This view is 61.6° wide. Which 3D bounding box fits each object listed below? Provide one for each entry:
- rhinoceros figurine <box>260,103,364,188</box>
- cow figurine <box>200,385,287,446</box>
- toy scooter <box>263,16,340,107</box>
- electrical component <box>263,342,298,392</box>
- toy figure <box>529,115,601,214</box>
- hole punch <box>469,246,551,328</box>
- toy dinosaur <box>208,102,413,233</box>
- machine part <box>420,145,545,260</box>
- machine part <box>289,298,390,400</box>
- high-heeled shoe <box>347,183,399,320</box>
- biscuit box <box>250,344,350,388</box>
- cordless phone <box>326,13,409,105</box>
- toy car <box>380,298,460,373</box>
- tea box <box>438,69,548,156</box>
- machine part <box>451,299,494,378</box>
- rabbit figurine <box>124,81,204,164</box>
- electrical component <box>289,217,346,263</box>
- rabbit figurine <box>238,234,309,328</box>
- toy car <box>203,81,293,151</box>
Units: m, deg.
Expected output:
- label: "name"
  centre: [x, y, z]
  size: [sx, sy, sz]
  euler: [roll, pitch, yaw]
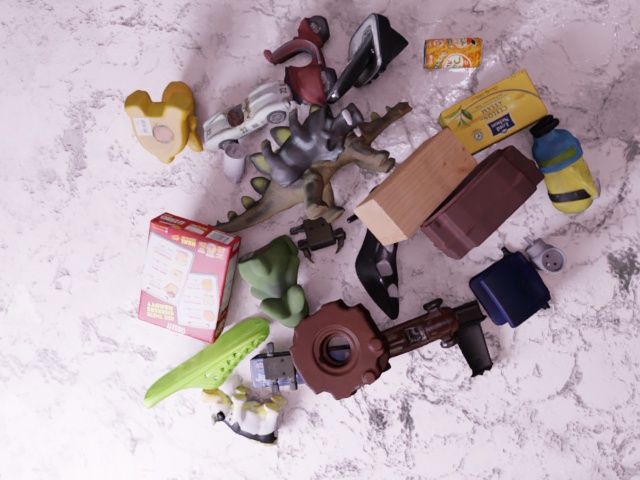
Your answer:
- label: "rhinoceros figurine"
  centre: [-0.013, -0.171, 0.932]
  size: [0.190, 0.073, 0.112]
  euler: [-39, 64, 5]
- label: "cow figurine"
  centre: [-0.156, 0.341, 1.050]
  size: [0.167, 0.068, 0.098]
  euler: [11, 97, 8]
- label: "toy scooter"
  centre: [-0.038, -0.335, 1.041]
  size: [0.135, 0.075, 0.183]
  euler: [-11, 86, 9]
- label: "electrical component"
  centre: [-0.073, 0.235, 0.999]
  size: [0.063, 0.021, 0.094]
  euler: [-9, 84, 6]
- label: "toy figure"
  centre: [0.434, -0.132, 0.965]
  size: [0.089, 0.082, 0.180]
  euler: [-25, 107, 44]
- label: "hole punch"
  centre: [0.352, 0.090, 0.982]
  size: [0.116, 0.092, 0.142]
  euler: [-35, 82, 2]
- label: "toy dinosaur"
  centre: [-0.026, -0.126, 1.017]
  size: [0.471, 0.105, 0.199]
  euler: [-38, 69, 0]
- label: "machine part"
  centre: [0.272, -0.064, 0.934]
  size: [0.201, 0.201, 0.087]
  euler: [-44, 87, 5]
- label: "machine part"
  centre: [0.033, 0.195, 0.961]
  size: [0.180, 0.056, 0.179]
  euler: [-1, 86, 17]
- label: "high-heeled shoe"
  centre: [0.139, 0.017, 1.031]
  size: [0.145, 0.086, 0.248]
  euler: [-28, 105, -24]
- label: "biscuit box"
  centre: [-0.031, 0.243, 1.036]
  size: [0.203, 0.063, 0.059]
  euler: [-8, 87, 6]
- label: "cordless phone"
  centre: [0.063, -0.305, 0.981]
  size: [0.088, 0.146, 0.184]
  euler: [38, 77, -11]
- label: "toy car"
  centre: [0.159, 0.178, 0.986]
  size: [0.202, 0.053, 0.089]
  euler: [-21, 87, 1]
- label: "tea box"
  centre: [0.318, -0.229, 0.999]
  size: [0.170, 0.068, 0.098]
  euler: [-29, 86, 5]
- label: "machine part"
  centre: [0.286, 0.186, 1.012]
  size: [0.084, 0.039, 0.139]
  euler: [-17, 86, 1]
- label: "rabbit figurine"
  centre: [-0.278, -0.236, 1.040]
  size: [0.122, 0.173, 0.162]
  euler: [-8, 133, 8]
- label: "electrical component"
  centre: [-0.001, -0.004, 1.048]
  size: [0.102, 0.045, 0.078]
  euler: [-23, 58, 3]
- label: "rabbit figurine"
  centre: [-0.067, 0.091, 1.013]
  size: [0.121, 0.159, 0.170]
  euler: [-30, 101, -4]
- label: "toy car"
  centre: [-0.140, -0.238, 1.034]
  size: [0.202, 0.056, 0.073]
  euler: [-25, 59, 22]
